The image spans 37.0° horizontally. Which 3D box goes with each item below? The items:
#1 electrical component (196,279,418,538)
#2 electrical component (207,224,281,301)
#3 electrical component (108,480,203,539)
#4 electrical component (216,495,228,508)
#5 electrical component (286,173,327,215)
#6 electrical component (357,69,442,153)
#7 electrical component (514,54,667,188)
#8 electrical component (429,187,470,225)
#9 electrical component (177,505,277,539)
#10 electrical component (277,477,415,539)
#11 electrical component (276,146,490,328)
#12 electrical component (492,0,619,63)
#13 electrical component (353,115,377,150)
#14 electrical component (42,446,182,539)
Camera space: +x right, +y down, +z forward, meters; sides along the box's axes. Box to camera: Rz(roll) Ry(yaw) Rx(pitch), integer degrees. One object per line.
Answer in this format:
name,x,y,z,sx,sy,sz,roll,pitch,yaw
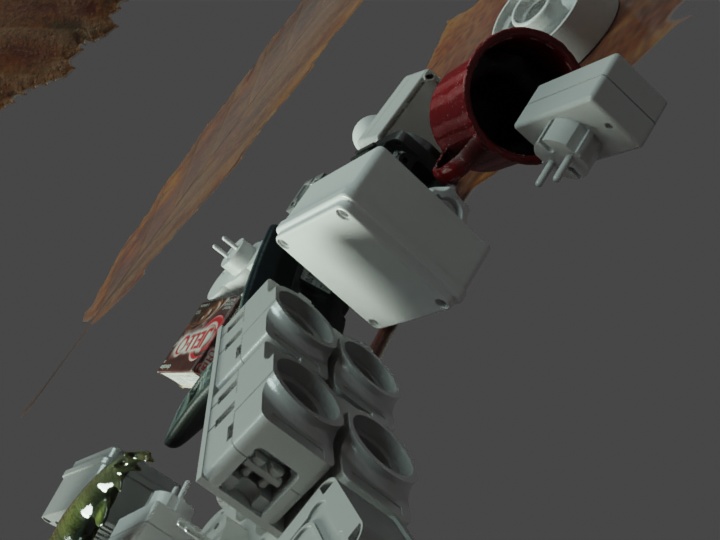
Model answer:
electrical component,-0.030,0.084,0.642,0.060,0.105,0.186,-47,17,14
electrical component,-0.119,-0.008,1.115,0.138,0.074,0.052,-35,23,42
electrical component,-0.151,0.195,0.822,0.066,0.047,0.076,-33,25,45
electrical component,-0.072,0.137,0.746,0.043,0.043,0.081,-41,19,29
electrical component,-0.032,-0.057,1.025,0.048,0.055,0.066,-58,18,-22
electrical component,0.052,-0.130,0.952,0.096,0.062,0.061,-54,17,-10
electrical component,0.133,-0.082,0.668,0.075,0.047,0.083,-57,18,-18
electrical component,0.048,-0.034,0.792,0.062,0.043,0.043,-29,28,53
electrical component,-0.077,0.170,0.638,0.052,0.074,0.138,-56,17,-15
electrical component,-0.019,0.168,0.519,0.113,0.057,0.078,-51,17,-1
electrical component,0.014,-0.019,0.739,0.056,0.109,0.109,-56,17,-26
electrical component,0.155,-0.191,0.852,0.099,0.064,0.099,-35,36,31
electrical component,0.017,-0.122,1.063,0.044,0.044,0.065,-46,22,16
electrical component,-0.212,0.199,0.919,0.113,0.078,0.057,-27,32,53
